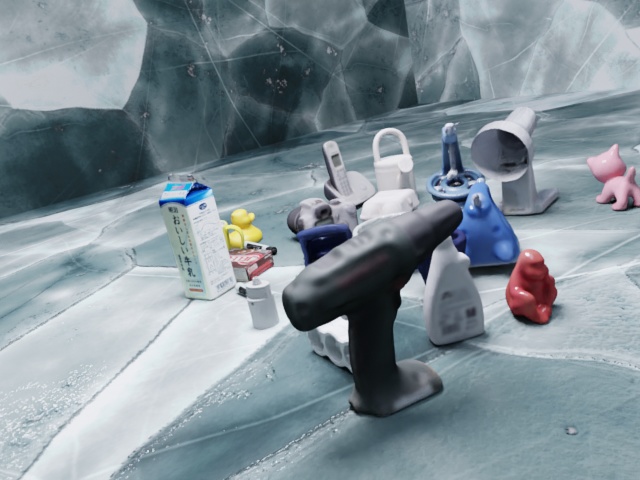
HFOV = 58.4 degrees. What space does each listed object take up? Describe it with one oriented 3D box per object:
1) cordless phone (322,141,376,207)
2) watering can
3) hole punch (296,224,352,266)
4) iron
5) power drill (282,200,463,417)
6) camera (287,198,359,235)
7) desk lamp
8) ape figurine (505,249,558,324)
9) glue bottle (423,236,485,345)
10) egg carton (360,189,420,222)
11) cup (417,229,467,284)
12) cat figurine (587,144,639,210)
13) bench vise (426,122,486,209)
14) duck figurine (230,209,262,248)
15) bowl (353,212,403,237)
[{"bbox_3d":[0.070,-0.180,1.524,0.093,0.185,0.148,3,22,38],"label":"cordless phone"},{"bbox_3d":[0.192,-0.186,1.452,0.101,0.194,0.172,-22,20,-31],"label":"watering can"},{"bbox_3d":[0.010,0.004,1.132,0.108,0.091,0.101,-10,17,5],"label":"hole punch"},{"bbox_3d":[0.288,-0.043,1.019,0.118,0.141,0.259,-5,18,18],"label":"iron"},{"bbox_3d":[0.076,0.079,0.647,0.230,0.208,0.075,-18,19,-22],"label":"power drill"},{"bbox_3d":[-0.006,-0.051,1.303,0.143,0.101,0.136,-21,19,-29],"label":"camera"},{"bbox_3d":[0.410,-0.161,1.198,0.117,0.214,0.204,3,22,39],"label":"desk lamp"},{"bbox_3d":[0.288,0.057,0.781,0.078,0.092,0.076,-17,18,-18],"label":"ape figurine"},{"bbox_3d":[0.167,0.049,0.747,0.078,0.173,0.037,-13,17,-6],"label":"glue bottle"},{"bbox_3d":[0.161,-0.068,1.305,0.107,0.069,0.151,-2,19,29],"label":"egg carton"},{"bbox_3d":[0.179,0.042,0.896,0.118,0.095,0.091,-24,21,-35],"label":"cup"},{"bbox_3d":[0.592,-0.131,1.149,0.067,0.118,0.127,-12,17,-2],"label":"cat figurine"},{"bbox_3d":[0.272,-0.145,1.225,0.121,0.220,0.207,-14,17,-8],"label":"bench vise"},{"bbox_3d":[-0.192,-0.030,1.379,0.077,0.086,0.105,5,23,42],"label":"duck figurine"},{"bbox_3d":[0.147,0.005,1.070,0.167,0.075,0.167,-10,17,3],"label":"bowl"}]
